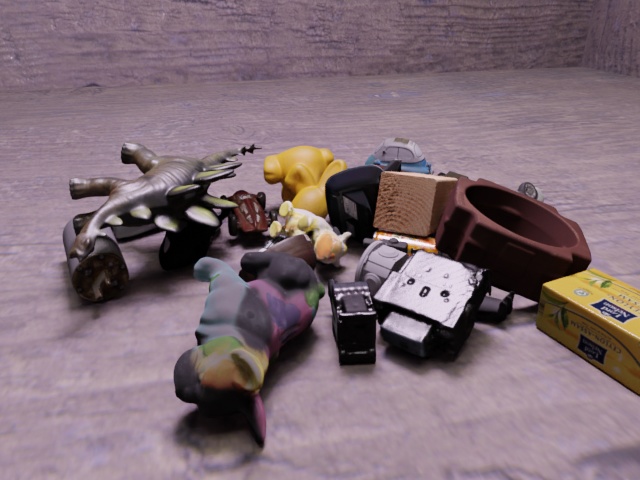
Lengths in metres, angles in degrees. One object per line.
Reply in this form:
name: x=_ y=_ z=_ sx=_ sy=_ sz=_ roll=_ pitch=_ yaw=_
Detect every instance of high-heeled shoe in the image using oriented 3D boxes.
high-heeled shoe: x=-0.241 y=-0.015 z=0.930 sx=0.145 sy=0.086 sz=0.249 roll=-43 pitch=25 yaw=-19

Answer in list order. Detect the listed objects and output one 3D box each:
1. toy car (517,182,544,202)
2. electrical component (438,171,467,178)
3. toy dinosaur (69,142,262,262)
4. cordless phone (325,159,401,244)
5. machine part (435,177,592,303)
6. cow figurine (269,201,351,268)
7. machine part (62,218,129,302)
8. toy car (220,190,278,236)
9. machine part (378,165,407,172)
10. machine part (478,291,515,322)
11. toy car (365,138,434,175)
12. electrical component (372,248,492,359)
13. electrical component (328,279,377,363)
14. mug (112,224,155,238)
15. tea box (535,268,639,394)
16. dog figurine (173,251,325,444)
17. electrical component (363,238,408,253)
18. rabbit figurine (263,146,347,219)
toy car: x=0.328 y=-0.060 z=0.989 sx=0.202 sy=0.056 sz=0.073 roll=-17 pitch=-5 yaw=-31
electrical component: x=0.285 y=-0.109 z=1.132 sx=0.102 sy=0.045 sz=0.078 roll=21 pitch=61 yaw=43
toy dinosaur: x=-0.230 y=-0.086 z=0.856 sx=0.199 sy=0.104 sz=0.471 roll=10 pitch=30 yaw=10
cordless phone: x=0.094 y=-0.097 z=0.934 sx=0.089 sy=0.146 sz=0.184 roll=27 pitch=61 yaw=26
machine part: x=0.277 y=-0.004 z=0.792 sx=0.201 sy=0.087 sz=0.201 roll=23 pitch=30 yaw=6
cow figurine: x=-0.002 y=0.000 z=0.866 sx=0.098 sy=0.068 sz=0.168 roll=18 pitch=12 yaw=-39
machine part: x=-0.342 y=0.021 z=0.811 sx=0.079 sy=0.079 sz=0.243 roll=-12 pitch=27 yaw=-24
toy car: x=-0.134 y=-0.055 z=0.992 sx=0.089 sy=0.053 sz=0.202 roll=-3 pitch=19 yaw=-14
machine part: x=0.119 y=-0.099 z=1.095 sx=0.179 sy=0.056 sz=0.179 roll=0 pitch=26 yaw=0
machine part: x=0.191 y=0.078 z=0.734 sx=0.139 sy=0.039 sz=0.084 roll=9 pitch=18 yaw=24
toy car: x=0.174 y=-0.176 z=1.204 sx=0.162 sy=0.102 sz=0.109 roll=6 pitch=26 yaw=17
electrical component: x=0.134 y=0.079 z=0.663 sx=0.115 sy=0.058 sz=0.134 roll=15 pitch=51 yaw=35
electrical component: x=0.038 y=0.091 z=0.667 sx=0.048 sy=0.074 sz=0.119 roll=-2 pitch=22 yaw=-3
mug: x=-0.343 y=-0.052 z=0.972 sx=0.110 sy=0.080 sz=0.107 roll=20 pitch=41 yaw=36
tea box: x=0.357 y=0.105 z=0.637 sx=0.098 sy=0.068 sz=0.170 roll=-12 pitch=28 yaw=-25
dog figurine: x=-0.066 y=0.110 z=0.593 sx=0.191 sy=0.108 sz=0.219 roll=-5 pitch=30 yaw=-17
electrical component: x=0.110 y=0.027 z=0.810 sx=0.094 sy=0.063 sz=0.021 roll=10 pitch=27 yaw=20
rabbit figurine: x=-0.016 y=-0.089 z=1.014 sx=0.162 sy=0.121 sz=0.173 roll=-13 pitch=46 yaw=10
